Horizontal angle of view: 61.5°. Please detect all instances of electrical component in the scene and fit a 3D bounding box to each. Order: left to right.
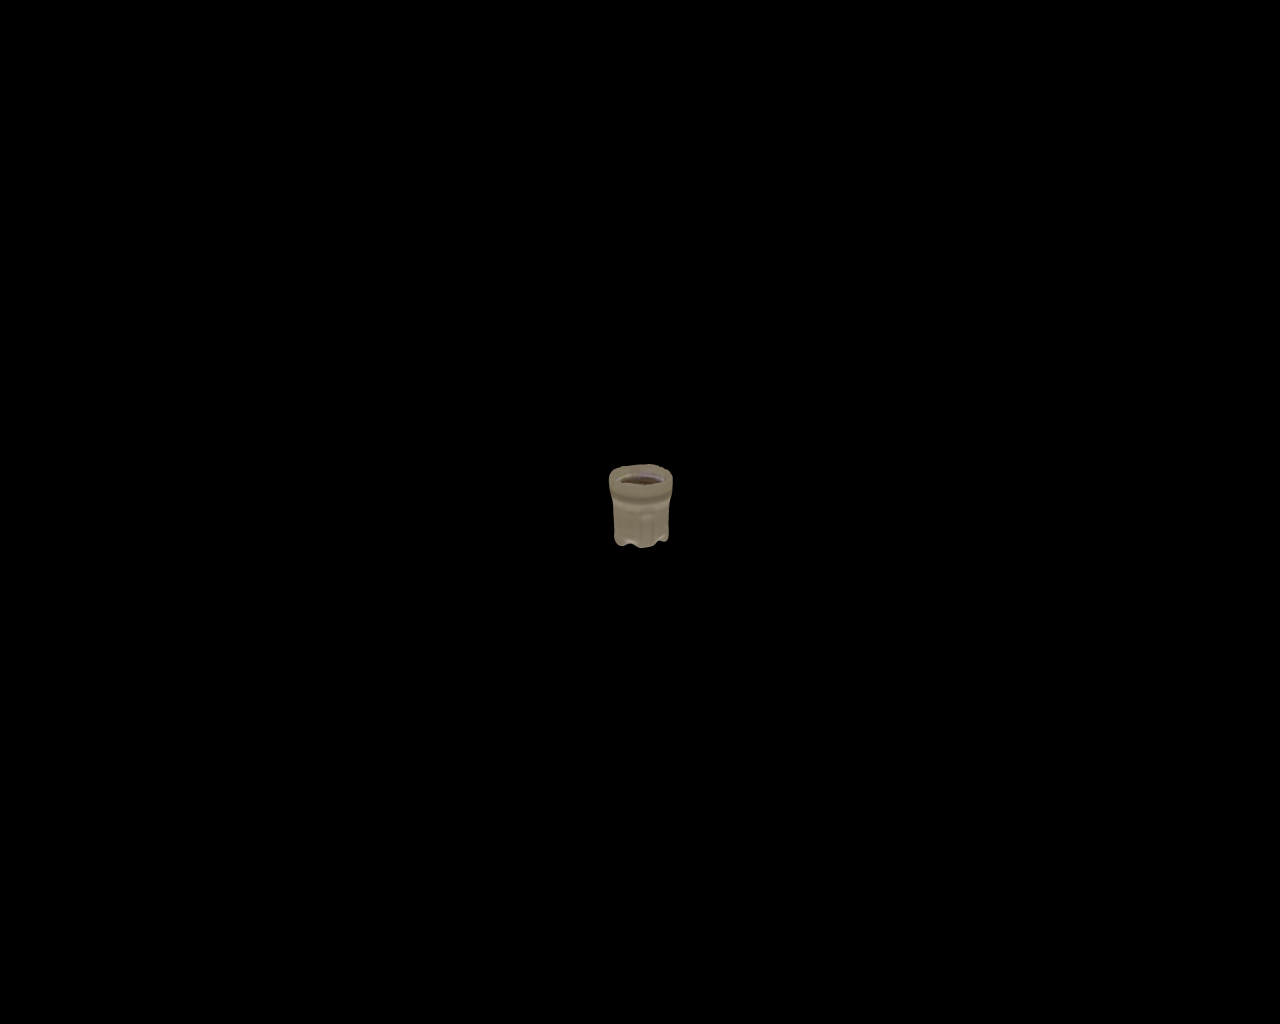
[{"bbox_3d":[0.001,-0.003,0.650,0.040,0.046,0.040,0,23,0],"label":"electrical component"}]
